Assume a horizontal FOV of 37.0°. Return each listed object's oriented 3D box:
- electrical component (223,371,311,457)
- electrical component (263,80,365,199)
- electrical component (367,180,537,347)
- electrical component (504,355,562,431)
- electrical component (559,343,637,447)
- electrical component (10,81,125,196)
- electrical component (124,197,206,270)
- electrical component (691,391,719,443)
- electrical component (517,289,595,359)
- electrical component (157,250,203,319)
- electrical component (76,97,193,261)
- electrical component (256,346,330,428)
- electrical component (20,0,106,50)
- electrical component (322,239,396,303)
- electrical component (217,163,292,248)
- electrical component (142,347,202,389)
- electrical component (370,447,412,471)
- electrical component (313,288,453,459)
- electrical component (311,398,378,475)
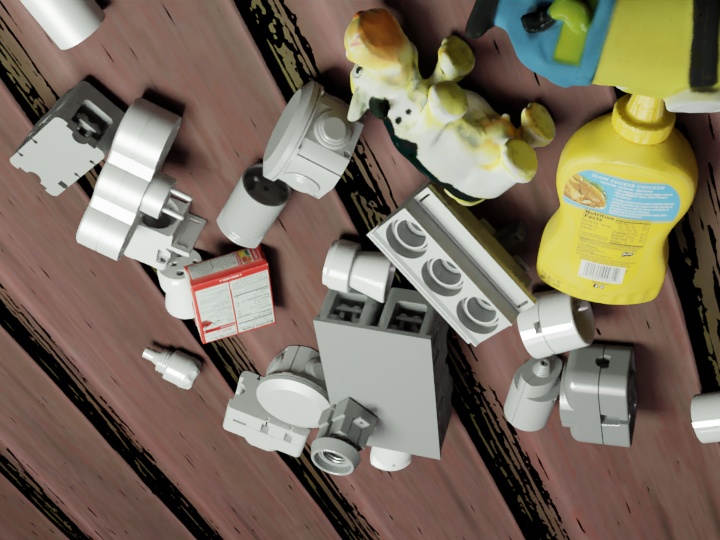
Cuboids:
[{"bbox_3d":[-0.095,0.155,1.144,0.089,0.050,0.055,21,141,1],"label":"electrical component"},{"bbox_3d":[-0.036,-0.097,0.805,0.051,0.080,0.080,26,141,-15],"label":"electrical component"},{"bbox_3d":[0.076,-0.009,0.848,0.121,0.063,0.079,47,135,-7],"label":"electrical component"},{"bbox_3d":[0.160,0.107,0.980,0.043,0.043,0.081,15,141,7],"label":"electrical component"},{"bbox_3d":[0.211,0.110,0.952,0.059,0.053,0.095,4,138,20],"label":"electrical component"},{"bbox_3d":[-0.241,-0.111,0.897,0.050,0.055,0.089,41,137,-23],"label":"electrical component"},{"bbox_3d":[-0.186,-0.036,0.971,0.081,0.042,0.063,23,142,-1],"label":"electrical component"},{"bbox_3d":[0.331,0.122,0.921,0.081,0.043,0.043,-14,130,35],"label":"electrical component"},{"bbox_3d":[0.164,0.043,0.896,0.047,0.055,0.055,-15,129,31],"label":"electrical component"},{"bbox_3d":[-0.166,0.012,1.016,0.045,0.045,0.055,11,140,12],"label":"electrical component"},{"bbox_3d":[-0.176,-0.067,0.891,0.074,0.052,0.138,26,113,-6],"label":"electrical component"},{"bbox_3d":[-0.060,0.119,1.086,0.080,0.051,0.080,12,140,11],"label":"electrical component"},{"bbox_3d":[-0.230,-0.208,0.791,0.043,0.043,0.081,-11,131,33],"label":"electrical component"},{"bbox_3d":[0.000,0.000,0.927,0.055,0.045,0.045,15,141,8],"label":"electrical component"},{"bbox_3d":[-0.093,-0.050,0.912,0.043,0.043,0.081,29,140,-9],"label":"electrical component"},{"bbox_3d":[-0.201,0.100,1.141,0.061,0.035,0.035,26,141,-3],"label":"electrical component"},{"bbox_3d":[0.035,0.182,1.123,0.043,0.043,0.081,17,141,6],"label":"electrical component"},{"bbox_3d":[0.027,0.092,1.009,0.105,0.060,0.186,9,139,15],"label":"electrical component"},{"bbox_3d":[-0.018,0.158,1.010,0.048,0.055,0.066,38,138,-19],"label":"electrical component"}]
